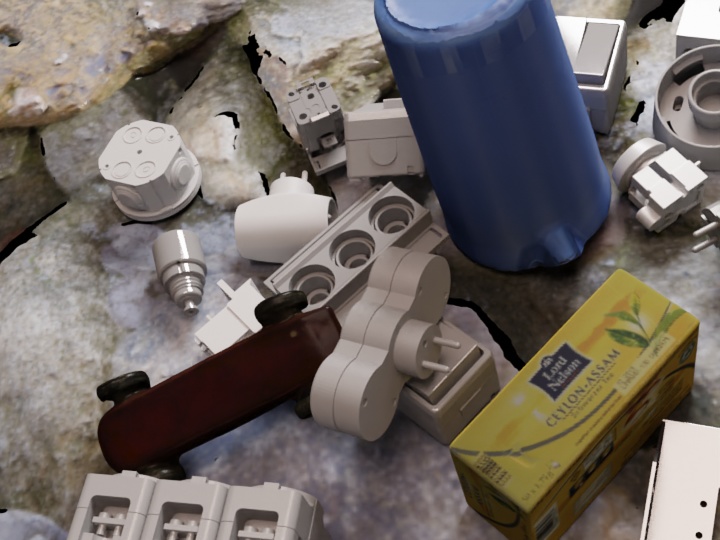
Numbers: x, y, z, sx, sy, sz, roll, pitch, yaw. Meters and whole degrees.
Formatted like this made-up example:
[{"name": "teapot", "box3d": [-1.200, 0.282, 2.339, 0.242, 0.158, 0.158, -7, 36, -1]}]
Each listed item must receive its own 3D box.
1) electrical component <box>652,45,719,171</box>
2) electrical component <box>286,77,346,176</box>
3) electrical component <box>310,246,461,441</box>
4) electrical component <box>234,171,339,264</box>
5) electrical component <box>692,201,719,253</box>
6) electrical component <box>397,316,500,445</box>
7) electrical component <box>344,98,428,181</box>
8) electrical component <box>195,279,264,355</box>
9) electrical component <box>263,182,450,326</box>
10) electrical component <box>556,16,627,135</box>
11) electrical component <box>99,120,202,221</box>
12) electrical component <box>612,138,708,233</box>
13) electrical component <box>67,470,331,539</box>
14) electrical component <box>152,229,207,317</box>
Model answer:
[{"name": "electrical component", "box3d": [0.281, -0.126, 0.848, 0.099, 0.064, 0.099, -6, 68, 17]}, {"name": "electrical component", "box3d": [-0.033, -0.124, 0.912, 0.042, 0.063, 0.081, -24, 55, -1]}, {"name": "electrical component", "box3d": [0.030, 0.050, 0.710, 0.074, 0.052, 0.138, 12, 61, 30]}, {"name": "electrical component", "box3d": [-0.057, -0.049, 0.879, 0.077, 0.044, 0.079, -4, 56, 12]}, {"name": "electrical component", "box3d": [0.269, -0.035, 0.763, 0.076, 0.083, 0.047, -27, 54, -4]}, {"name": "electrical component", "box3d": [0.043, 0.065, 0.766, 0.096, 0.061, 0.062, 35, 71, 31]}, {"name": "electrical component", "box3d": [0.028, -0.106, 0.868, 0.062, 0.096, 0.061, -3, 97, 13]}, {"name": "electrical component", "box3d": [-0.088, 0.050, 0.822, 0.064, 0.042, 0.081, -42, 56, -11]}, {"name": "electrical component", "box3d": [0.000, 0.000, 0.820, 0.121, 0.063, 0.079, -42, 57, -14]}, {"name": "electrical component", "box3d": [0.180, -0.158, 0.882, 0.062, 0.061, 0.096, 9, 60, 20]}, {"name": "electrical component", "box3d": [-0.182, -0.087, 0.932, 0.080, 0.051, 0.080, -7, 55, 10]}, {"name": "electrical component", "box3d": [0.226, -0.067, 0.819, 0.066, 0.048, 0.055, -35, 63, -10]}, {"name": "electrical component", "box3d": [-0.103, 0.177, 0.710, 0.150, 0.089, 0.061, 2, 57, 15]}, {"name": "electrical component", "box3d": [-0.143, 0.003, 0.868, 0.040, 0.040, 0.078, -20, 55, 1]}]
